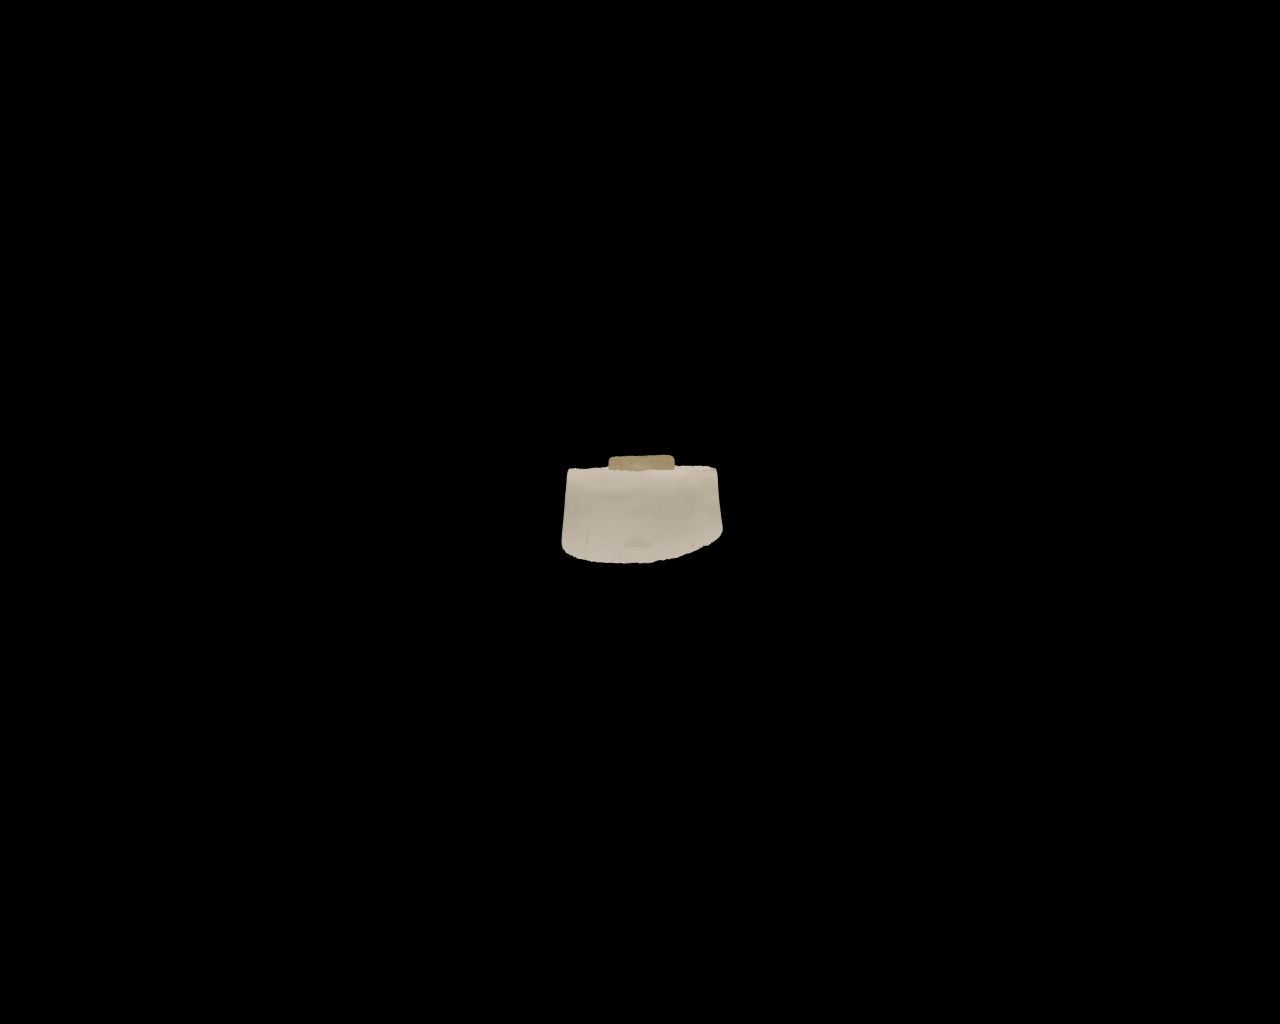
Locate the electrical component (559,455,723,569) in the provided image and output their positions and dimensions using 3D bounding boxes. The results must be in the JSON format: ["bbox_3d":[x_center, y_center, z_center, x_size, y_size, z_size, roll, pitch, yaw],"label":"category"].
[{"bbox_3d":[0.001,-0.003,0.650,0.099,0.064,0.099,0,4,0],"label":"electrical component"}]
